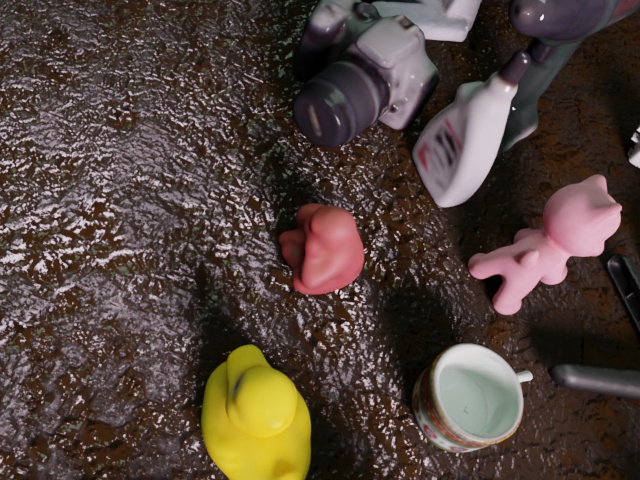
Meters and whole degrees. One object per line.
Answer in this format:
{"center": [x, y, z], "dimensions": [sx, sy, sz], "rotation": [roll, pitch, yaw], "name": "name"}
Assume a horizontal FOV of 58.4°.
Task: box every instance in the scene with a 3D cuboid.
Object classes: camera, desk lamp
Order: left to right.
{"center": [0.028, -0.164, 0.556], "dimensions": [0.143, 0.100, 0.137], "rotation": [41, 60, 9], "name": "camera"}
{"center": [0.173, -0.326, 0.619], "dimensions": [0.203, 0.213, 0.118], "rotation": [-4, 63, -17], "name": "desk lamp"}

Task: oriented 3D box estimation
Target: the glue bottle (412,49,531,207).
{"center": [0.137, -0.103, 0.510], "dimensions": [0.037, 0.173, 0.078], "rotation": [-17, 67, -22], "name": "glue bottle"}

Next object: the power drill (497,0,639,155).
{"center": [0.214, -0.180, 0.552], "dimensions": [0.230, 0.208, 0.075], "rotation": [-35, 75, -28], "name": "power drill"}

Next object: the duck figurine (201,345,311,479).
{"center": [-0.039, 0.120, 0.390], "dimensions": [0.078, 0.086, 0.104], "rotation": [-17, 68, -23], "name": "duck figurine"}

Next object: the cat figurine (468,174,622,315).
{"center": [0.210, -0.003, 0.507], "dimensions": [0.128, 0.117, 0.067], "rotation": [-28, 72, -26], "name": "cat figurine"}

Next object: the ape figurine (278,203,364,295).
{"center": [0.004, 0.002, 0.464], "dimensions": [0.076, 0.092, 0.078], "rotation": [23, 58, -1], "name": "ape figurine"}
